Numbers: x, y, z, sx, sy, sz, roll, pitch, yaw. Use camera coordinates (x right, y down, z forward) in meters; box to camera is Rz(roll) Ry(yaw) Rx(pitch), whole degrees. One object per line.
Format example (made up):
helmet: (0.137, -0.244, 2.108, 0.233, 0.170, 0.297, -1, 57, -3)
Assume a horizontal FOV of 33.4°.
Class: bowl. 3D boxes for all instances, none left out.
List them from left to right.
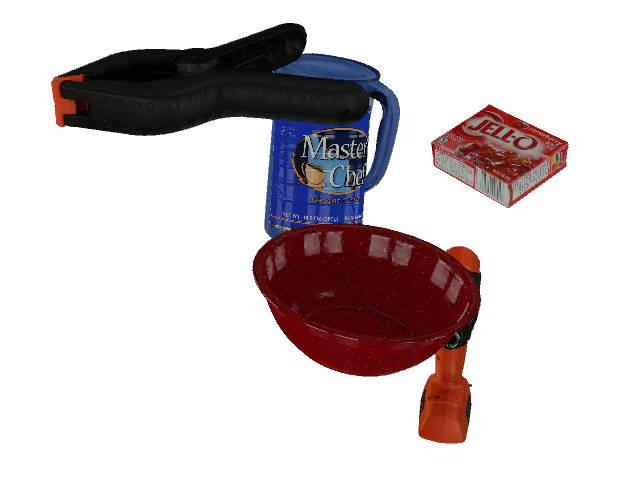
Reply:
bowl: (0.030, 0.048, 0.760, 0.162, 0.055, 0.162, 6, 28, -3)

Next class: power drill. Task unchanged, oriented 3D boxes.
power drill: (0.140, 0.120, 1.142, 0.057, 0.188, 0.184, 8, 25, 9)

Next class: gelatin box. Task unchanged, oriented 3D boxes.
gelatin box: (0.149, -0.073, 0.893, 0.073, 0.030, 0.089, -33, 47, -26)

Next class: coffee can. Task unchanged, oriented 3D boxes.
coffee can: (-0.001, -0.084, 1.132, 0.103, 0.140, 0.103, 3, 12, -1)

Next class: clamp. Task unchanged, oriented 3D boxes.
clamp: (-0.067, -0.094, 0.617, 0.171, 0.039, 0.120, -3, 25, -11)

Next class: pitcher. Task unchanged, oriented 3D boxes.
pitcher: (0.003, -0.112, 1.382, 0.144, 0.243, 0.149, 2, 23, -17)
